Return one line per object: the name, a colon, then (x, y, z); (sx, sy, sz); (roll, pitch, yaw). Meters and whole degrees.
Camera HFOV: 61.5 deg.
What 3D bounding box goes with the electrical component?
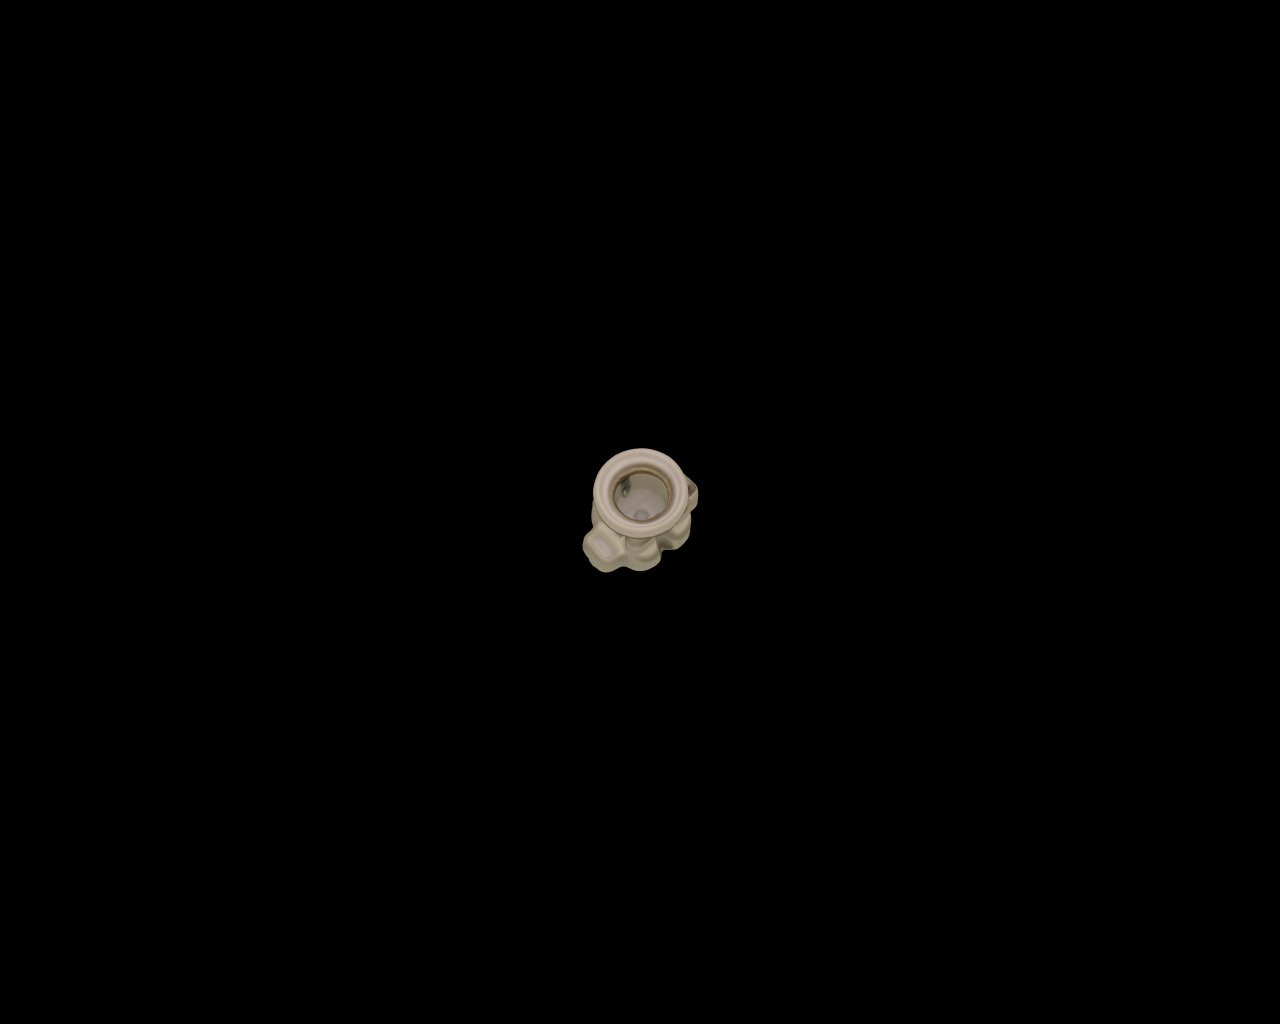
electrical component: (0.001, -0.003, 0.650); (0.078, 0.058, 0.057); (-37, -19, -15)
